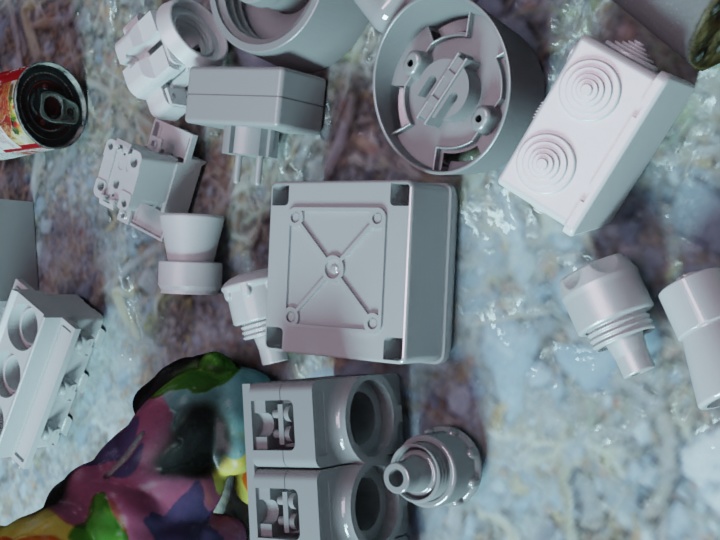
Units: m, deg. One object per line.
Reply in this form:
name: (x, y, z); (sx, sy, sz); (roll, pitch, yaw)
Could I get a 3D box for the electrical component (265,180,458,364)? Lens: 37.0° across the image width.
electrical component: (0.000, 0.000, 0.659); (0.109, 0.056, 0.108); (3, 90, 35)

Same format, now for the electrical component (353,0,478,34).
electrical component: (0.040, -0.185, 0.637); (0.095, 0.054, 0.059); (-46, 64, 26)

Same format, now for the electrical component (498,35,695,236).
electrical component: (0.121, -0.069, 0.550); (0.048, 0.100, 0.099); (35, 109, 18)

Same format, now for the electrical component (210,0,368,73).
electrical component: (-0.050, -0.187, 0.698); (0.108, 0.060, 0.108); (-1, 88, 35)

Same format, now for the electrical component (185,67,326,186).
electrical component: (-0.072, -0.094, 0.719); (0.083, 0.047, 0.075); (8, 93, 35)

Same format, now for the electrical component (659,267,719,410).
electrical component: (0.178, 0.032, 0.541); (0.044, 0.044, 0.065); (-32, 66, 30)

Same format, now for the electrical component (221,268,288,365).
electrical component: (-0.063, 0.031, 0.711); (0.048, 0.048, 0.062); (-15, 87, 34)

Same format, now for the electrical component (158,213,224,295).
electrical component: (-0.118, -0.011, 0.750); (0.045, 0.045, 0.055); (2, 90, 36)

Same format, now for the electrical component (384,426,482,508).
electrical component: (0.038, 0.117, 0.624); (0.048, 0.062, 0.048); (-1, 88, 35)

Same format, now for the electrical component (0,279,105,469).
electrical component: (-0.249, 0.079, 0.830); (0.079, 0.063, 0.121); (33, 107, 32)

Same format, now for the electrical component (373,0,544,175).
electrical component: (0.055, -0.103, 0.618); (0.099, 0.064, 0.099); (-1, 88, 35)

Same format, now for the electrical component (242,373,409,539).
electrical component: (-0.015, 0.139, 0.644); (0.062, 0.089, 0.150); (-6, 85, 35)

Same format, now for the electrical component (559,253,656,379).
electrical component: (0.135, 0.026, 0.570); (0.043, 0.043, 0.062); (-31, 73, 31)

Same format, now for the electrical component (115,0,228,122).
electrical component: (-0.130, -0.153, 0.756); (0.057, 0.058, 0.078); (-32, 70, 34)

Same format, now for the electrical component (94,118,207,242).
electrical component: (-0.151, -0.065, 0.764); (0.042, 0.064, 0.081); (25, 102, 32)
